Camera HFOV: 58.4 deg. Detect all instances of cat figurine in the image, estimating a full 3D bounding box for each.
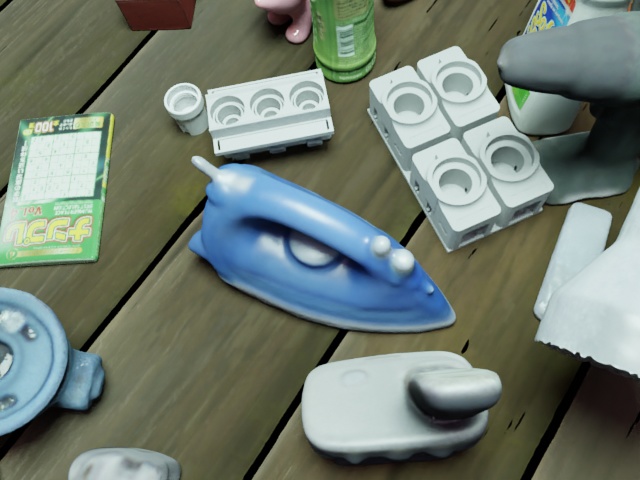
[{"bbox_3d":[-0.026,-0.287,0.635,0.128,0.118,0.067,-36,69,-10],"label":"cat figurine"}]

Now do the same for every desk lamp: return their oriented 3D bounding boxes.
[{"bbox_3d":[0.235,0.029,0.433,0.117,0.214,0.203,21,71,13],"label":"desk lamp"}]

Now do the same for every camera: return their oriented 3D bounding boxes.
[{"bbox_3d":[-0.202,0.228,0.449,0.136,0.101,0.143,14,70,10],"label":"camera"}]

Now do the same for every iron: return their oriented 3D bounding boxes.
[{"bbox_3d":[0.005,0.002,0.502,0.257,0.141,0.119,22,71,13],"label":"iron"}]

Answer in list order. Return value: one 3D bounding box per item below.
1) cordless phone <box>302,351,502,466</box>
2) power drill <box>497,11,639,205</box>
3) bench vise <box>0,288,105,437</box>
[{"bbox_3d":[0.056,0.117,0.427,0.147,0.185,0.094,-9,67,1],"label":"cordless phone"},{"bbox_3d":[0.248,-0.111,0.491,0.229,0.208,0.075,-11,67,1],"label":"power drill"},{"bbox_3d":[-0.306,0.098,0.447,0.207,0.220,0.121,-11,67,1],"label":"bench vise"}]
